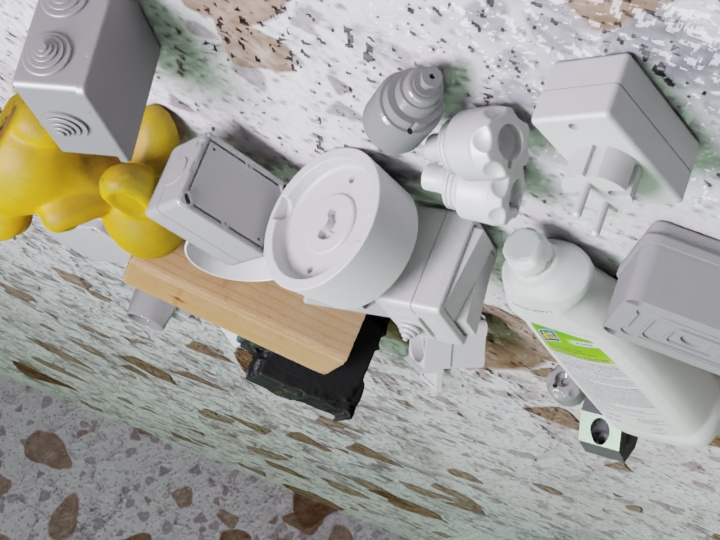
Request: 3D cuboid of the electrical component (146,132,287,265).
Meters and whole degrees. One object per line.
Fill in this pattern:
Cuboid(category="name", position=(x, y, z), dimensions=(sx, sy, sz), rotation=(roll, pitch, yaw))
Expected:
Cuboid(category="electrical component", position=(-0.100, -0.047, 0.793), dimensions=(0.096, 0.061, 0.061), rotation=(33, 153, -29))

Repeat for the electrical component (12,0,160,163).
Cuboid(category="electrical component", position=(-0.168, -0.126, 0.667), dimensions=(0.048, 0.099, 0.099), rotation=(6, 158, 9))

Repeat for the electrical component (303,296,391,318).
Cuboid(category="electrical component", position=(0.000, 0.000, 0.892), dimensions=(0.083, 0.047, 0.075), rotation=(9, -161, -1))

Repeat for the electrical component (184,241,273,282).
Cuboid(category="electrical component", position=(-0.090, -0.031, 0.881), dimensions=(0.099, 0.064, 0.099), rotation=(10, 165, 3))

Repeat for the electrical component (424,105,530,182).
Cuboid(category="electrical component", position=(0.065, -0.073, 0.629), dimensions=(0.043, 0.043, 0.062), rotation=(37, 159, -35))

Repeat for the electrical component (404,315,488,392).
Cuboid(category="electrical component", position=(0.077, 0.062, 0.942), dimensions=(0.064, 0.081, 0.042), rotation=(0, -167, -16))

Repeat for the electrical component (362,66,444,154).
Cuboid(category="electrical component", position=(0.029, -0.095, 0.614), dimensions=(0.040, 0.040, 0.078), rotation=(26, 161, -8))

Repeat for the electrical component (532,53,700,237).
Cuboid(category="electrical component", position=(0.127, -0.055, 0.554), dimensions=(0.047, 0.075, 0.083), rotation=(2, 153, 46))

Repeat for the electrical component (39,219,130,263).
Cuboid(category="electrical component", position=(-0.246, -0.048, 1.036), dimensions=(0.113, 0.057, 0.078), rotation=(4, 154, 45))

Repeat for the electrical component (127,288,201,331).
Cuboid(category="electrical component", position=(-0.204, 0.032, 1.176), dimensions=(0.079, 0.077, 0.043), rotation=(31, 159, -24))

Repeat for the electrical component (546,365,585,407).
Cuboid(category="electrical component", position=(0.196, 0.111, 1.000), dimensions=(0.035, 0.035, 0.061), rotation=(12, 162, 29))

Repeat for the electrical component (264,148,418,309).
Cuboid(category="electrical component", position=(-0.008, -0.024, 0.756), dimensions=(0.108, 0.108, 0.060), rotation=(3, 159, 46))

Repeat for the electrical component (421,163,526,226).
Cuboid(category="electrical component", position=(0.070, -0.053, 0.678), dimensions=(0.062, 0.043, 0.043), rotation=(15, 160, 26))

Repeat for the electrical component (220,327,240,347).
Cuboid(category="electrical component", position=(-0.120, 0.028, 1.102), dimensions=(0.076, 0.066, 0.047), rotation=(55, 157, -3))

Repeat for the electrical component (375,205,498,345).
Cuboid(category="electrical component", position=(0.058, 0.010, 0.782), dimensions=(0.061, 0.096, 0.061), rotation=(11, 158, 30))

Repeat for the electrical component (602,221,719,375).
Cuboid(category="electrical component", position=(0.222, 0.022, 0.687), dimensions=(0.113, 0.057, 0.078), rotation=(21, 161, 6))
